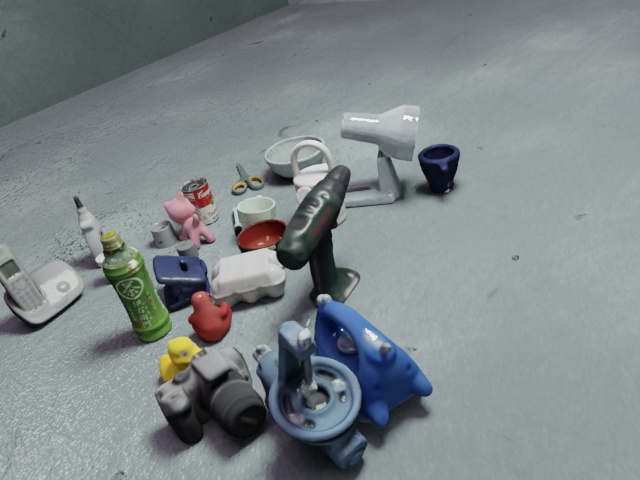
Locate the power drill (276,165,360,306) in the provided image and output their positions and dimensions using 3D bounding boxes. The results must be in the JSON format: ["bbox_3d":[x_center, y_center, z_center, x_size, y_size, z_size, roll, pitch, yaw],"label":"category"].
[{"bbox_3d":[0.009,0.004,1.031,0.075,0.209,0.230,7,38,30],"label":"power drill"}]

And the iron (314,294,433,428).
[{"bbox_3d":[0.046,0.150,0.853,0.119,0.142,0.257,-28,34,-20],"label":"iron"}]

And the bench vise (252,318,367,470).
[{"bbox_3d":[-0.040,0.185,0.759,0.206,0.220,0.122,11,40,34],"label":"bench vise"}]

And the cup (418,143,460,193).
[{"bbox_3d":[0.270,-0.149,1.271,0.091,0.095,0.117,-11,32,5],"label":"cup"}]

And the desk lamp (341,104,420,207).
[{"bbox_3d":[0.133,-0.192,1.280,0.203,0.214,0.118,-6,33,14],"label":"desk lamp"}]

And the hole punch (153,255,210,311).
[{"bbox_3d":[-0.277,0.070,1.152,0.101,0.091,0.108,-21,33,-10],"label":"hole punch"}]

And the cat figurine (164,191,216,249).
[{"bbox_3d":[-0.308,-0.053,1.329,0.067,0.118,0.127,-32,36,-25],"label":"cat figurine"}]

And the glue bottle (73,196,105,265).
[{"bbox_3d":[-0.527,-0.025,1.321,0.037,0.173,0.078,-19,32,-6],"label":"glue bottle"}]

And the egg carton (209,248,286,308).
[{"bbox_3d":[-0.139,0.074,1.113,0.150,0.069,0.107,-14,32,0],"label":"egg carton"}]

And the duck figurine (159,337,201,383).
[{"bbox_3d":[-0.224,0.196,0.941,0.104,0.086,0.077,2,36,24],"label":"duck figurine"}]

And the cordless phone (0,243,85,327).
[{"bbox_3d":[-0.591,0.071,1.186,0.093,0.185,0.148,8,39,32],"label":"cordless phone"}]

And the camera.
[{"bbox_3d":[-0.154,0.233,0.843,0.143,0.101,0.136,-31,36,-24],"label":"camera"}]

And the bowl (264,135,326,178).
[{"bbox_3d":[-0.059,-0.210,1.515,0.167,0.075,0.167,-10,32,7],"label":"bowl"}]

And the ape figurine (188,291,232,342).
[{"bbox_3d":[-0.202,0.130,1.029,0.077,0.092,0.076,-11,32,6],"label":"ape figurine"}]

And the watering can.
[{"bbox_3d":[-0.007,-0.123,1.247,0.101,0.194,0.172,-15,32,0],"label":"watering can"}]
